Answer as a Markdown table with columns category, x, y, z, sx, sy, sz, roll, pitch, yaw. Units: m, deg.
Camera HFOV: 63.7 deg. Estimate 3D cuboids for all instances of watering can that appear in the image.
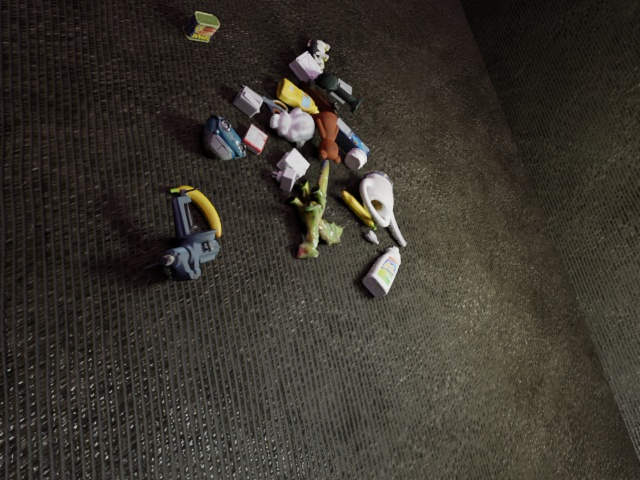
| category | x | y | z | sx | sy | sz | roll | pitch | yaw |
| --- | --- | --- | --- | --- | --- | --- | --- | --- | --- |
| watering can | 0.254 | -0.137 | 2.073 | 0.342 | 0.103 | 0.230 | 46 | 38 | -37 |

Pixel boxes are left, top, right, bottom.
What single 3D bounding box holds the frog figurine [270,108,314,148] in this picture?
| category | x | y | z | sx | sy | sz | roll | pitch | yaw |
| --- | --- | --- | --- | --- | --- | --- | --- | --- | --- |
| frog figurine | -0.100 | -0.426 | 1.884 | 0.157 | 0.122 | 0.139 | 32 | 67 | -43 |

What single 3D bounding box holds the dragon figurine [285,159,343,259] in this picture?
| category | x | y | z | sx | sy | sz | roll | pitch | yaw |
| --- | --- | --- | --- | --- | --- | --- | --- | --- | --- |
| dragon figurine | 0.006 | -0.092 | 1.828 | 0.239 | 0.121 | 0.419 | 60 | 41 | -26 |
